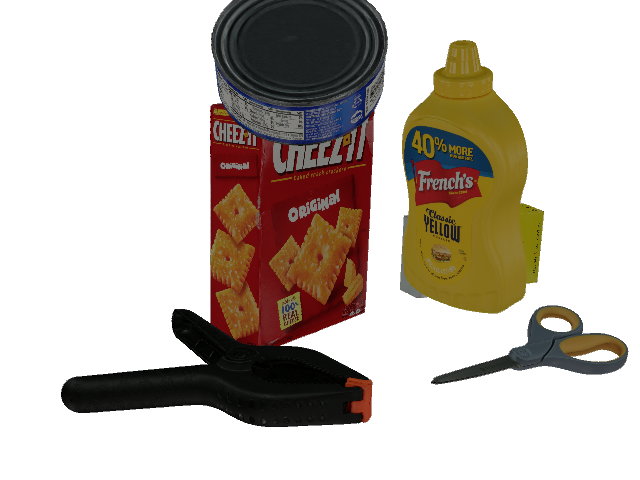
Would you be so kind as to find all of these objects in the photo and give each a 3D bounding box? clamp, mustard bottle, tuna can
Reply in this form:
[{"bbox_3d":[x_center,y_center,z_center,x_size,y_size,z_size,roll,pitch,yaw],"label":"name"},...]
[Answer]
[{"bbox_3d":[-0.060,0.095,0.784,0.210,0.036,0.164,5,19,15],"label":"clamp"},{"bbox_3d":[0.102,-0.048,0.764,0.058,0.192,0.096,-24,32,-38],"label":"mustard bottle"},{"bbox_3d":[-0.010,-0.089,0.529,0.086,0.086,0.034,0,-35,0],"label":"tuna can"}]

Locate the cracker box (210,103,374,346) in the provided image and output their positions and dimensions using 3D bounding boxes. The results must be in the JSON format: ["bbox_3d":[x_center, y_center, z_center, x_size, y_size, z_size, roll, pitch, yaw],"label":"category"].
[{"bbox_3d":[-0.023,-0.021,0.980,0.072,0.214,0.163,13,17,37],"label":"cracker box"}]

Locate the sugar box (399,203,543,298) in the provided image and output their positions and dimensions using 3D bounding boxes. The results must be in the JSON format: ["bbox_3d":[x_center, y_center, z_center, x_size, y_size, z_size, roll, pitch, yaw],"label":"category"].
[{"bbox_3d":[0.179,0.011,1.257,0.175,0.093,0.048,-7,17,-30],"label":"sugar box"}]

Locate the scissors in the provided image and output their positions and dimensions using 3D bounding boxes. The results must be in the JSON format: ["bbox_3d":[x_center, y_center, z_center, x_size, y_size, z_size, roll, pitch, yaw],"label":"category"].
[{"bbox_3d":[0.167,0.088,0.905,0.201,0.016,0.096,1,31,-21],"label":"scissors"}]
